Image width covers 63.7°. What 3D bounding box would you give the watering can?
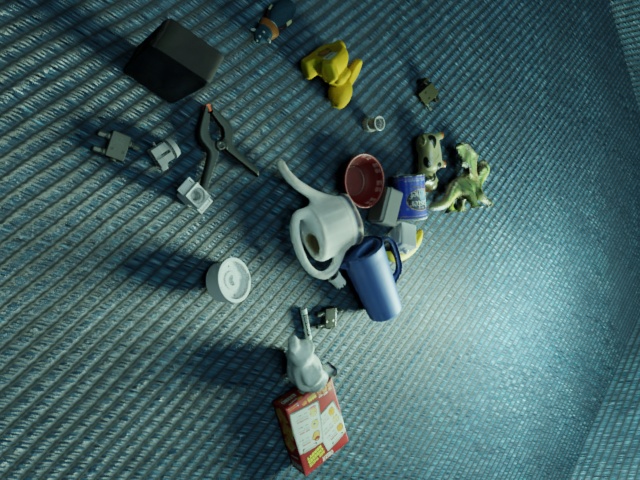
[{"bbox_3d":[0.004,-0.071,1.402,0.227,0.345,0.104,-23,13,-37],"label":"watering can"}]

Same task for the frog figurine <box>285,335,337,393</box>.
[{"bbox_3d":[-0.046,0.327,1.349,0.140,0.122,0.157,50,3,38],"label":"frog figurine"}]

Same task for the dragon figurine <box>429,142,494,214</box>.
[{"bbox_3d":[0.491,-0.217,1.788,0.121,0.243,0.411,-8,-4,43],"label":"dragon figurine"}]
